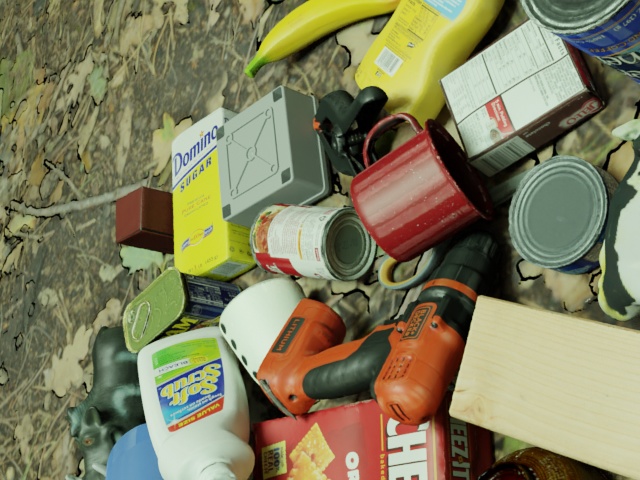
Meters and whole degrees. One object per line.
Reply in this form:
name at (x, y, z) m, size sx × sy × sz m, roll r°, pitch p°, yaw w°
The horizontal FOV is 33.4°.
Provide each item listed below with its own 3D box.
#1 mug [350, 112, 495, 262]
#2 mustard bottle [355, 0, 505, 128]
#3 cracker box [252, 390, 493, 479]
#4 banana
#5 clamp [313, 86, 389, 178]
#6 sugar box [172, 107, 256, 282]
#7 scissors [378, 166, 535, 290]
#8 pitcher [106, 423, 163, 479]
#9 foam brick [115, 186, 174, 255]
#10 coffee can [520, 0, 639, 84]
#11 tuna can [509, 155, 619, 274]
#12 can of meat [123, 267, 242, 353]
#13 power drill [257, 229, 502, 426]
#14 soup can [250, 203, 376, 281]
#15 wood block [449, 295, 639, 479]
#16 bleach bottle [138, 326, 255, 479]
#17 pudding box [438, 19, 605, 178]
mug at (0.073, -0.045, 0.843) m, size 0.082 × 0.093 × 0.117 m, roll -33°, pitch 72°, yaw 20°
mustard bottle at (0.108, -0.197, 0.918) m, size 0.192 × 0.058 × 0.096 m, roll -59°, pitch 38°, yaw 17°
cracker box at (0.037, 0.217, 0.860) m, size 0.214 × 0.072 × 0.164 m, roll -19°, pitch 65°, yaw 42°
banana at (0.011, -0.214, 1.040) m, size 0.198 × 0.037 × 0.069 m, roll -21°, pitch 47°, yaw 36°
clamp at (0.030, -0.098, 0.947) m, size 0.172 × 0.039 × 0.120 m, roll -129°, pitch 34°, yaw -56°
sugar box at (-0.114, -0.042, 1.125) m, size 0.094 × 0.048 × 0.176 m, roll -28°, pitch 60°, yaw 40°
scissors at (0.114, -0.036, 0.895) m, size 0.202 × 0.016 × 0.096 m, roll -45°, pitch 49°, yaw 29°
pitcher at (-0.129, 0.264, 0.946) m, size 0.243 × 0.149 × 0.145 m, roll -110°, pitch 12°, yaw -61°
foam brick at (-0.178, -0.020, 1.164) m, size 0.053 × 0.078 × 0.051 m, roll -21°, pitch 65°, yaw 42°
coffee can at (0.218, -0.166, 0.727) m, size 0.103 × 0.140 × 0.103 m, roll -17°, pitch 66°, yaw 44°
tuna can at (0.185, -0.018, 0.797) m, size 0.086 × 0.033 × 0.086 m, roll -17°, pitch 66°, yaw 44°
can of meat at (-0.137, 0.078, 1.084) m, size 0.102 × 0.083 × 0.057 m, roll -40°, pitch 51°, yaw 33°
power drill at (0.048, 0.072, 0.855) m, size 0.188 × 0.057 × 0.184 m, roll -17°, pitch 31°, yaw 45°
soup can at (-0.006, 0.001, 0.977) m, size 0.102 × 0.068 × 0.068 m, roll 5°, pitch 82°, yaw 48°
wood block at (0.199, 0.104, 0.703) m, size 0.206 × 0.090 × 0.091 m, roll 11°, pitch 86°, yaw 49°
bleach bottle at (-0.101, 0.157, 0.944) m, size 0.251 × 0.102 × 0.068 m, roll -132°, pitch 31°, yaw -67°
pudding box at (0.158, -0.117, 0.848) m, size 0.114 × 0.039 × 0.090 m, roll -31°, pitch 55°, yaw 26°
